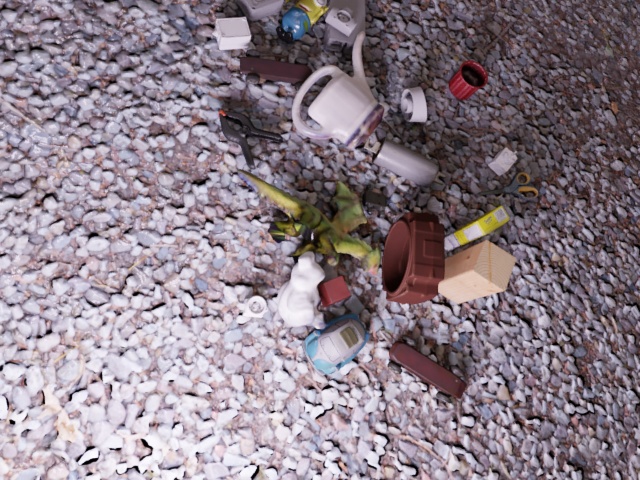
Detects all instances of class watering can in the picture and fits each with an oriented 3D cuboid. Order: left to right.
[{"bbox_3d":[0.081,-0.390,1.379,0.224,0.103,0.351,40,75,-3],"label":"watering can"}]

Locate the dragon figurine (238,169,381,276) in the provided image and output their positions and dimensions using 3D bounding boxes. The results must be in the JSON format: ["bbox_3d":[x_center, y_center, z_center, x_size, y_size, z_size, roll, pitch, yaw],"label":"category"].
[{"bbox_3d":[0.004,-0.064,1.279,0.411,0.120,0.247,51,49,2],"label":"dragon figurine"}]

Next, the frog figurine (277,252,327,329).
[{"bbox_3d":[-0.045,0.110,1.152,0.122,0.156,0.141,-4,36,11],"label":"frog figurine"}]
